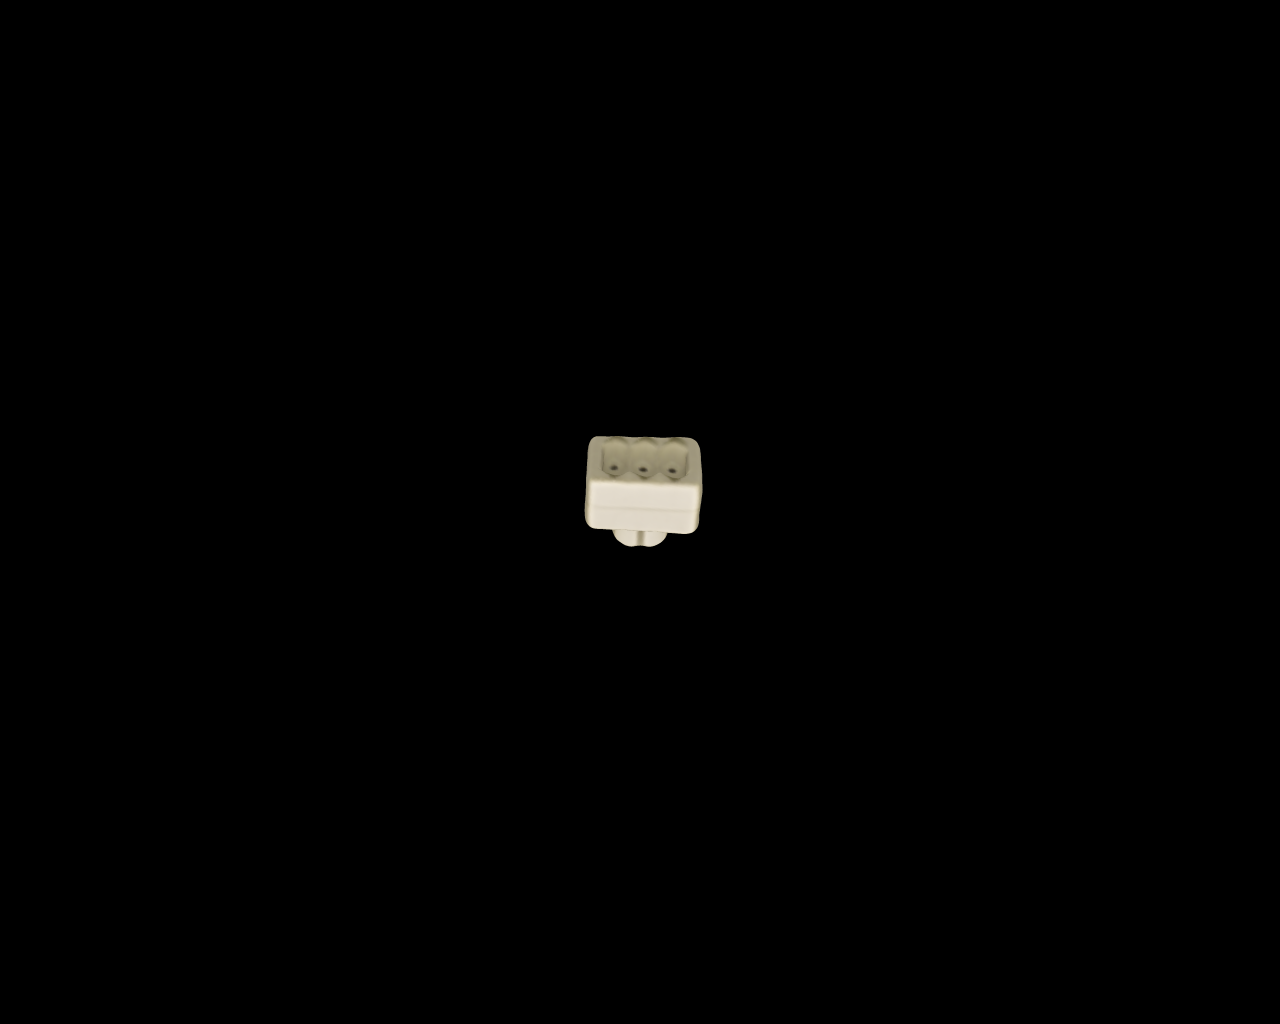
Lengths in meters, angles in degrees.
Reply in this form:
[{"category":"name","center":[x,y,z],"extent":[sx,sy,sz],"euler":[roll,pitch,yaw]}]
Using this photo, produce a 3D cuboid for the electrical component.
[{"category":"electrical component","center":[0.001,-0.003,0.650],"extent":[0.066,0.076,0.047],"euler":[2,40,-2]}]
